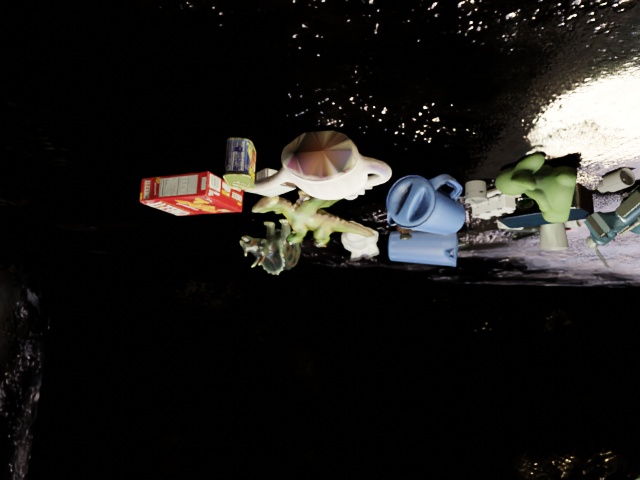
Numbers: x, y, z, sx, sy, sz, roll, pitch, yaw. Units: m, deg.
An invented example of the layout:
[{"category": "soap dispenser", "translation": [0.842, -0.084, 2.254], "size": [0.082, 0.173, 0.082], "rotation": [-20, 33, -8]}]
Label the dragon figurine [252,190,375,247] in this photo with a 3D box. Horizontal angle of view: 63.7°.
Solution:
[{"category": "dragon figurine", "translation": [0.004, -0.074, 1.479], "size": [0.410, 0.124, 0.239], "rotation": [3, 160, -16]}]

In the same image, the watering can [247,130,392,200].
[{"category": "watering can", "translation": [-0.025, -0.144, 1.097], "size": [0.347, 0.105, 0.222], "rotation": [-2, 166, 12]}]

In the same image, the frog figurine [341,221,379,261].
[{"category": "frog figurine", "translation": [0.132, -0.017, 1.799], "size": [0.137, 0.125, 0.156], "rotation": [1, 134, 38]}]
